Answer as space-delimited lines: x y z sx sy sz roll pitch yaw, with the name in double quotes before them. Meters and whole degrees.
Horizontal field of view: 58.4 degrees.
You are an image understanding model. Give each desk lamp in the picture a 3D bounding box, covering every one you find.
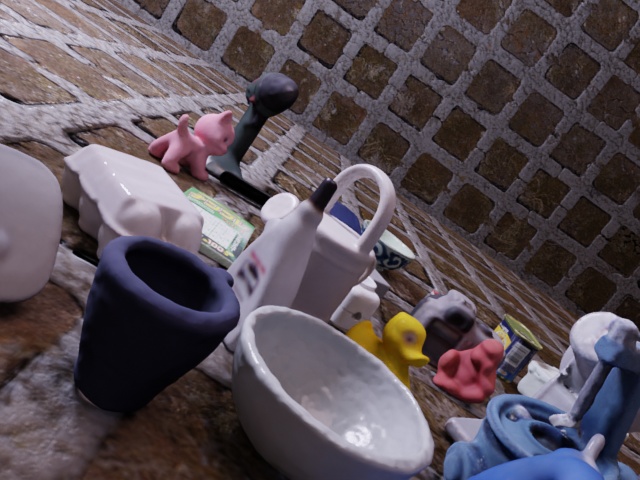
"desk lamp" 0.281 0.179 0.637 0.204 0.213 0.117 22 19 -45

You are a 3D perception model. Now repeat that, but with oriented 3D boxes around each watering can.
"watering can" 0.007 0.003 0.620 0.100 0.194 0.173 40 14 21

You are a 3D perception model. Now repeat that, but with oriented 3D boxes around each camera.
"camera" 0.199 0.130 0.855 0.143 0.100 0.137 35 13 -1

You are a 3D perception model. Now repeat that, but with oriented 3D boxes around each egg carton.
"egg carton" -0.180 -0.030 0.550 0.150 0.069 0.108 44 16 34

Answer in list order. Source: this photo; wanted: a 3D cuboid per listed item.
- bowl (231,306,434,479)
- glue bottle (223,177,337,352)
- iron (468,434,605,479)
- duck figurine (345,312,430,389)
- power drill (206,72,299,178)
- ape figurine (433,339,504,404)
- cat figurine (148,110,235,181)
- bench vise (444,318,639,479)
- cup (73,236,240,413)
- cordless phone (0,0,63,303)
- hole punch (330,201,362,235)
"bowl" -0.003 0.128 0.423 0.168 0.074 0.167 33 13 -9
"glue bottle" -0.037 0.016 0.513 0.037 0.173 0.078 22 19 -45
"iron" 0.127 0.200 0.344 0.118 0.141 0.259 40 14 20
"duck figurine" 0.077 0.118 0.631 0.078 0.086 0.104 22 18 -43
"power drill" -0.116 -0.200 0.999 0.076 0.208 0.229 29 14 -23
"ape figurine" 0.204 0.168 0.754 0.076 0.092 0.077 21 19 -46
"cat figurine" -0.183 -0.159 0.887 0.067 0.117 0.128 41 14 23
"bench vise" 0.245 0.179 0.535 0.208 0.219 0.121 25 16 -37
"cup" -0.106 0.058 0.371 0.091 0.095 0.118 38 14 13
"cordless phone" -0.205 -0.057 0.331 0.094 0.185 0.148 44 16 34
"hole punch" 0.026 -0.003 0.916 0.109 0.091 0.100 24 17 -39
